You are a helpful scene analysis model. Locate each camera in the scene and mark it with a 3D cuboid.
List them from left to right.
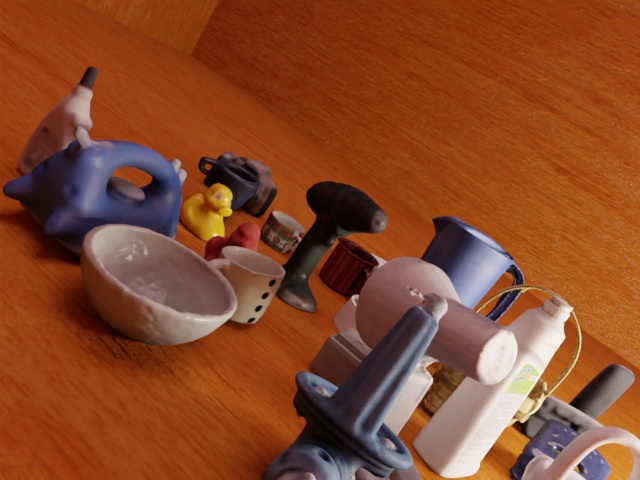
[{"bbox_3d":[-0.169,-0.125,1.168,0.143,0.100,0.137,36,14,14],"label":"camera"}]

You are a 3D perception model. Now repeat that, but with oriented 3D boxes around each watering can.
[{"bbox_3d":[0.250,0.270,0.559,0.101,0.194,0.172,25,16,-29],"label":"watering can"}]

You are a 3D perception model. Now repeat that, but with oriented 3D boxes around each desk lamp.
[{"bbox_3d":[0.102,0.145,0.617,0.118,0.213,0.202,24,17,-33],"label":"desk lamp"}]

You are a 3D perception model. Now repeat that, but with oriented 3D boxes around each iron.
[{"bbox_3d":[-0.239,-0.061,0.716,0.118,0.141,0.259,38,15,20],"label":"iron"}]

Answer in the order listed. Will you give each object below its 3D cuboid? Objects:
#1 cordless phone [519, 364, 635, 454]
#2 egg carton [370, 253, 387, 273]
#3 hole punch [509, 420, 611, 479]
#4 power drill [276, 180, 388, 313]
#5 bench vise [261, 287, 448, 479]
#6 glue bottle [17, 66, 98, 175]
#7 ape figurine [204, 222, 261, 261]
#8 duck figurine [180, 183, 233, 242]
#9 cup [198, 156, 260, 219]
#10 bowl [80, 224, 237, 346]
[{"bbox_3d":[0.431,0.268,0.980,0.148,0.185,0.094,30,14,-13],"label":"cordless phone"},{"bbox_3d":[0.120,0.084,1.159,0.107,0.069,0.150,26,15,-25],"label":"egg carton"},{"bbox_3d":[0.335,0.319,0.794,0.108,0.091,0.101,40,16,26],"label":"hole punch"},{"bbox_3d":[0.008,0.003,0.901,0.076,0.208,0.229,26,16,-27],"label":"power drill"},{"bbox_3d":[0.035,0.147,0.450,0.121,0.219,0.207,32,14,-4],"label":"bench vise"},{"bbox_3d":[-0.329,-0.146,0.742,0.078,0.173,0.037,39,15,23],"label":"glue bottle"},{"bbox_3d":[-0.119,0.014,0.828,0.077,0.092,0.076,42,17,34],"label":"ape figurine"},{"bbox_3d":[-0.179,-0.055,0.942,0.078,0.086,0.104,19,20,-44],"label":"duck figurine"},{"bbox_3d":[-0.181,-0.093,1.046,0.118,0.095,0.091,25,16,-28],"label":"cup"},{"bbox_3d":[-0.175,0.057,0.594,0.167,0.074,0.167,31,14,-8],"label":"bowl"}]
